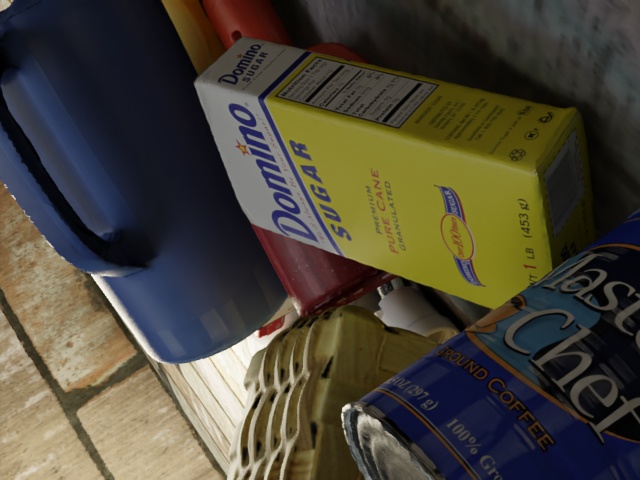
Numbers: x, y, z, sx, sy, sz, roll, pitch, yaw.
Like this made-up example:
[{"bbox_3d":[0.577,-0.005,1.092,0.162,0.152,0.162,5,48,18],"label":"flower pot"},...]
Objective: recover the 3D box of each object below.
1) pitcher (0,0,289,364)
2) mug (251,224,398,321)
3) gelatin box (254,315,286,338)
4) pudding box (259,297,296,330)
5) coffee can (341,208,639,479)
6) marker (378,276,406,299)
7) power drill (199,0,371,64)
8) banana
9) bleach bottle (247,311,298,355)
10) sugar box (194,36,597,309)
[{"bbox_3d":[-0.118,-0.041,0.650,0.145,0.149,0.243,14,136,62],"label":"pitcher"},{"bbox_3d":[0.013,-0.013,0.600,0.081,0.093,0.117,61,145,8],"label":"mug"},{"bbox_3d":[-0.060,0.029,0.867,0.089,0.030,0.073,54,162,17],"label":"gelatin box"},{"bbox_3d":[-0.050,0.019,0.793,0.090,0.113,0.039,44,157,40],"label":"pudding box"},{"bbox_3d":[0.093,0.064,0.376,0.103,0.140,0.103,52,164,22],"label":"coffee can"},{"bbox_3d":[0.048,0.033,0.691,0.020,0.020,0.121,34,151,57],"label":"marker"},{"bbox_3d":[-0.042,-0.143,0.569,0.188,0.057,0.184,60,169,7],"label":"power drill"},{"bbox_3d":[-0.104,-0.152,0.728,0.198,0.070,0.037,45,-160,11],"label":"banana"},{"bbox_3d":[0.026,0.121,0.850,0.102,0.068,0.251,61,162,-21],"label":"bleach bottle"},{"bbox_3d":[0.031,-0.028,0.469,0.176,0.048,0.093,16,142,34],"label":"sugar box"}]
